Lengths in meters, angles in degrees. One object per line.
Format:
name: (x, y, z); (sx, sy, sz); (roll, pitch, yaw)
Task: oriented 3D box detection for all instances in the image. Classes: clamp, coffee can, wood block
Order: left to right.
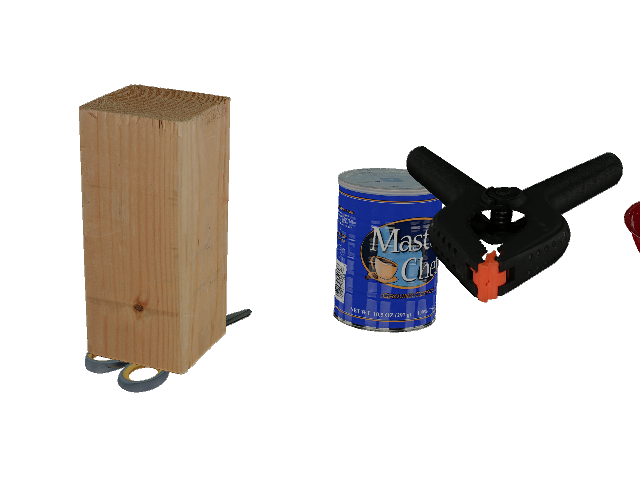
wood block: (-0.131, -0.011, 0.853); (0.091, 0.206, 0.090); (10, 23, 16)
coffee can: (0.066, 0.007, 1.043); (0.103, 0.140, 0.103); (2, 14, -1)
clamp: (0.120, -0.021, 0.760); (0.165, 0.036, 0.209); (6, 28, 20)

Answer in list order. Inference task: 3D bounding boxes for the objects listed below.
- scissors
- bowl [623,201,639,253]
scissors: (-0.144, 0.115, 1.119); (0.201, 0.016, 0.096); (-11, 31, -27)
bowl: (0.407, 0.006, 1.147); (0.162, 0.055, 0.162); (-1, 26, 0)
